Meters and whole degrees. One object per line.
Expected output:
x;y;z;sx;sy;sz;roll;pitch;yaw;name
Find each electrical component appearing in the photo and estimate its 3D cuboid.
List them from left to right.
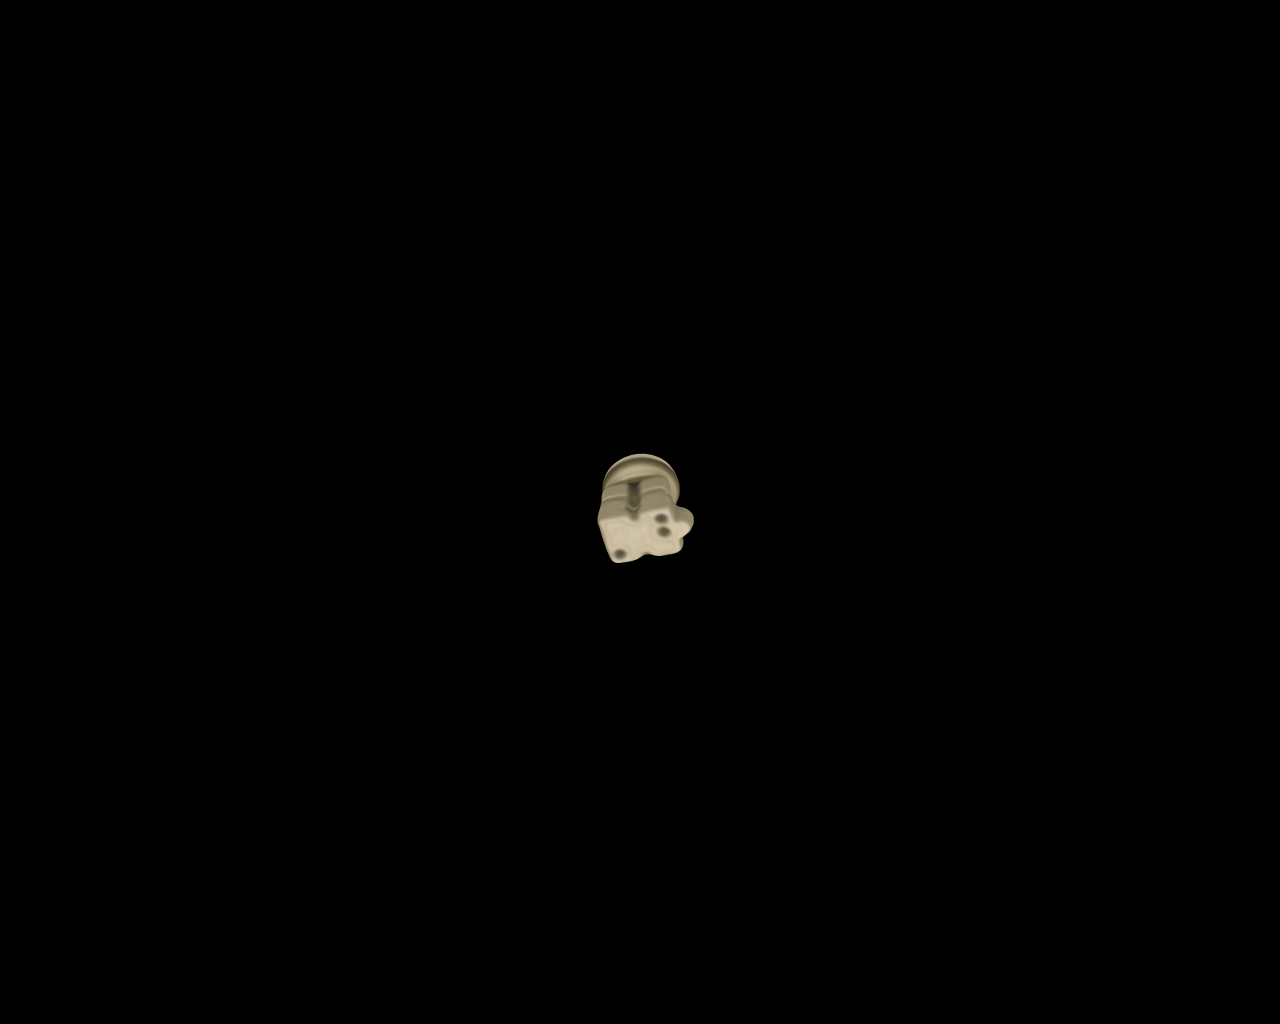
0.001;-0.003;0.650;0.066;0.048;0.055;-10;36;8;electrical component
